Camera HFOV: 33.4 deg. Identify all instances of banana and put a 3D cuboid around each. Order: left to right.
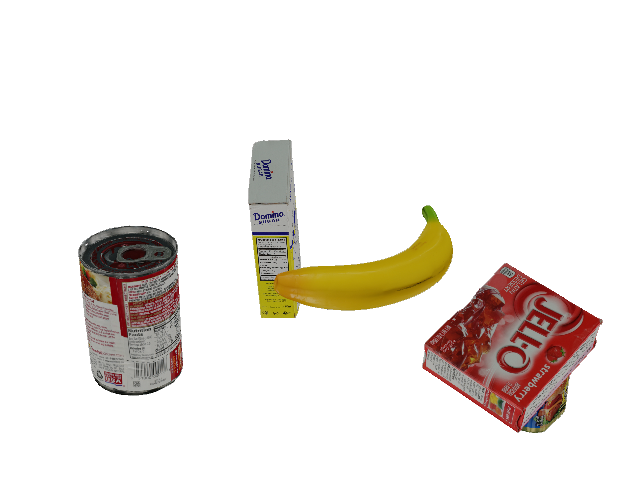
[{"bbox_3d":[0.051,0.024,0.880,0.070,0.037,0.197,33,38,33],"label":"banana"}]

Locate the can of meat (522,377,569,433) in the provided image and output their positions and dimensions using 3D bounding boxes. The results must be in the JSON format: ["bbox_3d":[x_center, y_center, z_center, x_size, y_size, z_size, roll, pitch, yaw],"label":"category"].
[{"bbox_3d":[0.241,0.156,1.183,0.058,0.084,0.101,12,16,30],"label":"can of meat"}]

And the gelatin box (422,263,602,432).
[{"bbox_3d":[0.118,0.063,0.657,0.073,0.030,0.089,33,57,27],"label":"gelatin box"}]

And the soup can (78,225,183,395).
[{"bbox_3d":[-0.132,0.050,0.756,0.068,0.102,0.068,1,29,-1],"label":"soup can"}]

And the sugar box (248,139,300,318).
[{"bbox_3d":[-0.047,-0.009,1.099,0.048,0.093,0.176,-2,-43,3],"label":"sugar box"}]
